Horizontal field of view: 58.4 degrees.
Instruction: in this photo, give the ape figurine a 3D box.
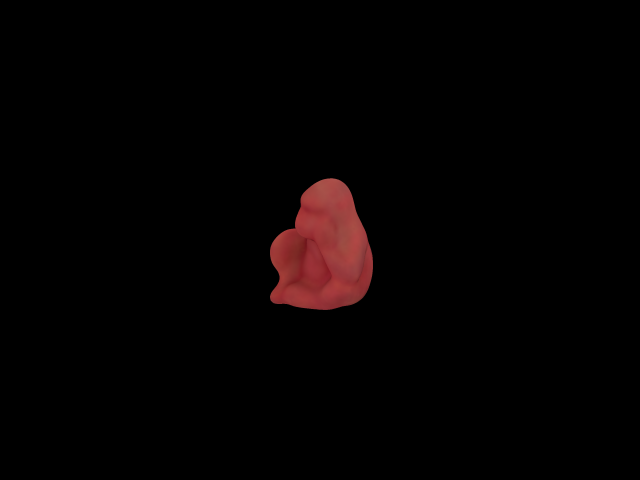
[{"bbox_3d":[0.004,0.001,0.400,0.076,0.092,0.077,-12,27,-24],"label":"ape figurine"}]
